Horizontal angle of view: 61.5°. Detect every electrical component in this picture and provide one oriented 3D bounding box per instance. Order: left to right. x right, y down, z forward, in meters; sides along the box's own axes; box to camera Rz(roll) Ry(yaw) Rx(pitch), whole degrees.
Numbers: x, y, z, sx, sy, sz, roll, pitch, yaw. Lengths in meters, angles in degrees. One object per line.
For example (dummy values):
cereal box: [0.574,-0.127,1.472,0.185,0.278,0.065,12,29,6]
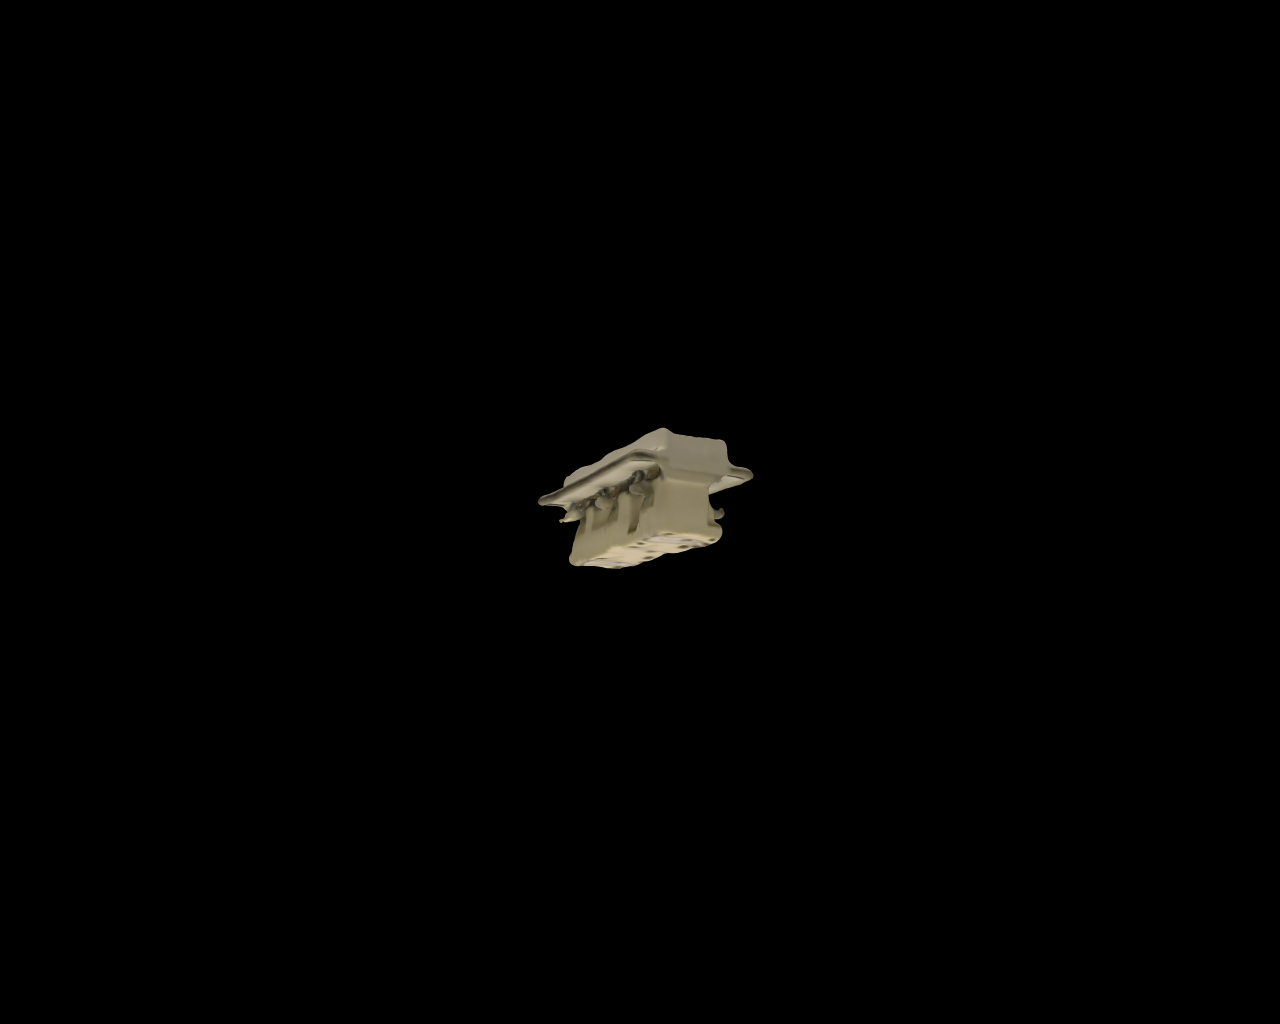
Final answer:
electrical component: [0.001,-0.003,0.650,0.079,0.063,0.121,8,-16,-31]
